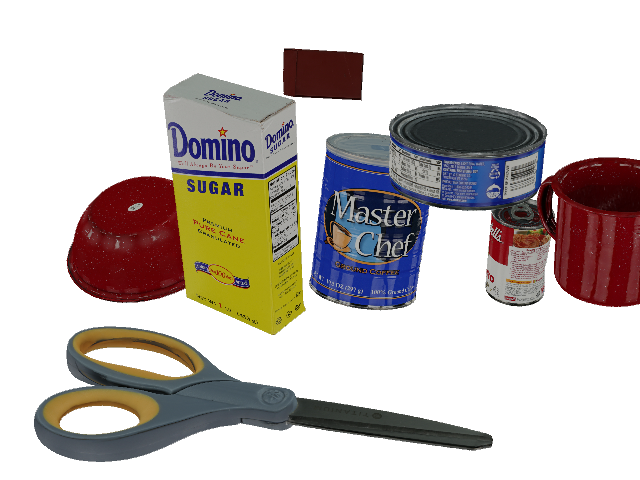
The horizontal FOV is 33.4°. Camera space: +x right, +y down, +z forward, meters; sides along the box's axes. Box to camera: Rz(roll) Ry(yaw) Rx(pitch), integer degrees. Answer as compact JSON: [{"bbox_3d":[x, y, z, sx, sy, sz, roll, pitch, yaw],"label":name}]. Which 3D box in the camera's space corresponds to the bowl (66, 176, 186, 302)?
[{"bbox_3d":[-0.173,-0.013,1.035,0.162,0.055,0.162,-6,40,5],"label":"bowl"}]

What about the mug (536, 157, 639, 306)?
[{"bbox_3d":[0.206,-0.009,0.788,0.093,0.081,0.117,-24,35,-33],"label":"mug"}]

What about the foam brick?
[{"bbox_3d":[0.002,-0.181,1.160,0.078,0.051,0.053,0,11,-16],"label":"foam brick"}]

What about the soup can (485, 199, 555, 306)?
[{"bbox_3d":[0.220,0.013,1.181,0.068,0.102,0.068,0,30,0],"label":"soup can"}]

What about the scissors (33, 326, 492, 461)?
[{"bbox_3d":[-0.036,0.081,0.462,0.202,0.016,0.096,15,32,24],"label":"scissors"}]

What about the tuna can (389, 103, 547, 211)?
[{"bbox_3d":[0.080,-0.047,0.589,0.086,0.034,0.086,0,24,0],"label":"tuna can"}]

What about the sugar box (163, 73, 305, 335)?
[{"bbox_3d":[-0.061,-0.025,0.775,0.093,0.176,0.048,19,40,32],"label":"sugar box"}]

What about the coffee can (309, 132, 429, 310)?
[{"bbox_3d":[0.048,-0.020,0.986,0.103,0.140,0.103,6,18,-2],"label":"coffee can"}]
